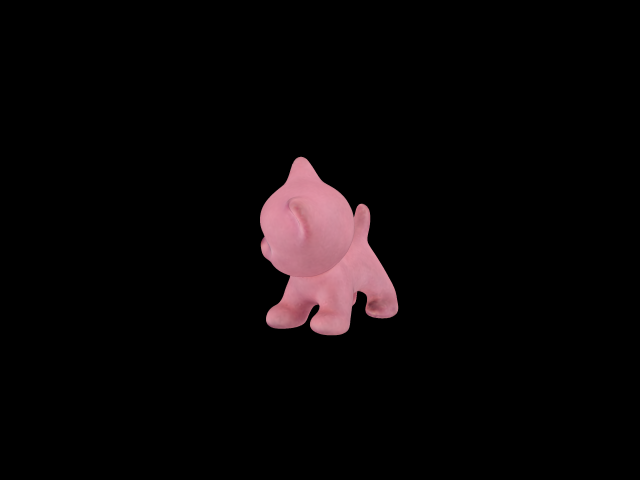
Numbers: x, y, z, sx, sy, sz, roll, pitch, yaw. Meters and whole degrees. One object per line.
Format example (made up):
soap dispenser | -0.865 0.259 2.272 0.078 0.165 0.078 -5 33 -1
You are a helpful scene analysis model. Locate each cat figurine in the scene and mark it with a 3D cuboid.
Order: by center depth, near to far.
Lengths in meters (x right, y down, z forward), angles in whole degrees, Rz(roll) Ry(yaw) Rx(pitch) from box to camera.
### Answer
cat figurine | 0.004 0.001 0.400 0.067 0.118 0.128 3 6 34
